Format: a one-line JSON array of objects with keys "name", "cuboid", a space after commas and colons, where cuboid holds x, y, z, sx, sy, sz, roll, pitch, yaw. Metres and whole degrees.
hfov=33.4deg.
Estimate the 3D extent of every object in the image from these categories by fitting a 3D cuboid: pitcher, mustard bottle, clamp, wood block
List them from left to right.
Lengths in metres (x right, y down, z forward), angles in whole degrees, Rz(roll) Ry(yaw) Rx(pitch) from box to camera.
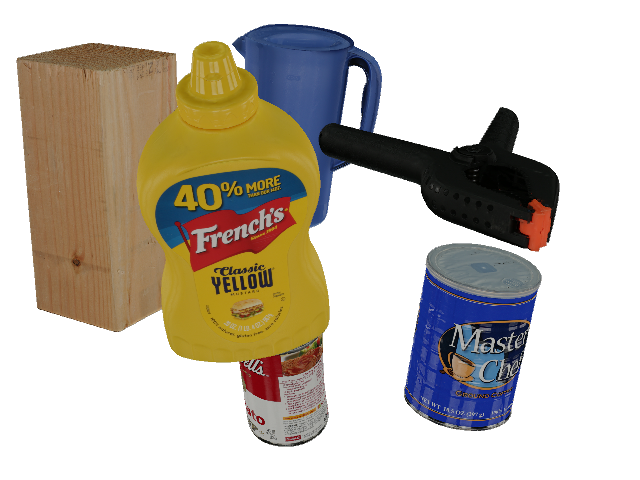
[{"name": "wood block", "cuboid": [-0.173, -0.045, 0.851, 0.091, 0.206, 0.090, 13, 23, 28]}, {"name": "mustard bottle", "cuboid": [-0.047, -0.019, 0.572, 0.096, 0.192, 0.058, -7, 41, -4]}, {"name": "pitcher", "cuboid": [-0.025, -0.139, 1.324, 0.144, 0.243, 0.149, -10, 28, -30]}, {"name": "clamp", "cuboid": [0.095, -0.048, 0.753, 0.164, 0.036, 0.210, -5, 26, -11]}]

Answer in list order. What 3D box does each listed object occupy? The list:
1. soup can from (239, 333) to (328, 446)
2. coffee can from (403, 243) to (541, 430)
[{"name": "soup can", "cuboid": [-0.029, 0.103, 0.838, 0.068, 0.102, 0.068, -3, 36, 2]}, {"name": "coffee can", "cuboid": [0.137, 0.086, 0.973, 0.103, 0.140, 0.103, 6, 23, -3]}]
